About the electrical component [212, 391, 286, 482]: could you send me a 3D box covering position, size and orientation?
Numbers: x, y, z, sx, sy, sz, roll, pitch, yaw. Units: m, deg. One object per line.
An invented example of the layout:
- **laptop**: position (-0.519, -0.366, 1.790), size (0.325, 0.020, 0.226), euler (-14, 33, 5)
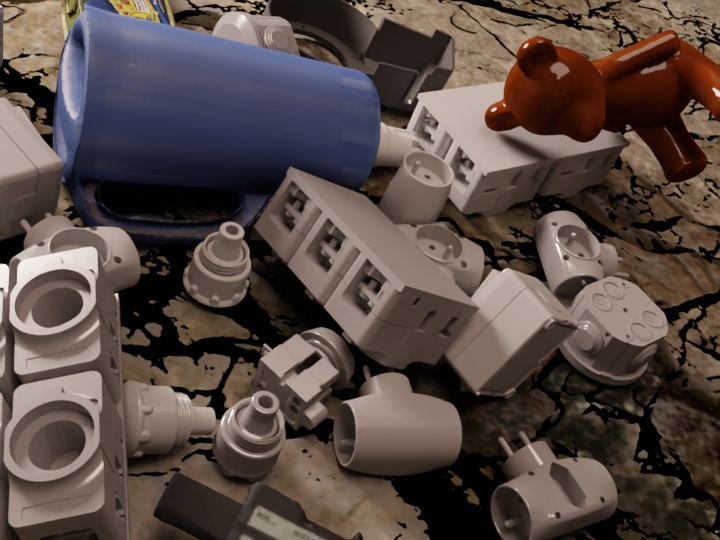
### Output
- **electrical component**: position (-0.067, 0.101, 0.678), size (0.043, 0.062, 0.043), euler (13, 43, -13)

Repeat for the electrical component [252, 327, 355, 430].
- **electrical component**: position (-0.037, 0.071, 0.737), size (0.066, 0.048, 0.055), euler (41, 52, 17)

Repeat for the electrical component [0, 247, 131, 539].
- **electrical component**: position (-0.195, 0.077, 0.616), size (0.105, 0.060, 0.186), euler (-11, 49, -3)

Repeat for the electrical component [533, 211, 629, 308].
- **electrical component**: position (0.194, -0.007, 0.924), size (0.079, 0.044, 0.077), euler (8, 45, -17)

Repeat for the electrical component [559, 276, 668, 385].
- **electrical component**: position (0.202, 0.049, 0.866), size (0.080, 0.051, 0.080), euler (13, 43, -13)

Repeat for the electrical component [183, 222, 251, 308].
- **electrical component**: position (-0.099, -0.007, 0.773), size (0.048, 0.062, 0.048), euler (13, 43, -13)

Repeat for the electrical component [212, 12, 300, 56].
- **electrical component**: position (-0.094, -0.185, 0.946), size (0.051, 0.080, 0.080), euler (-10, 52, -39)

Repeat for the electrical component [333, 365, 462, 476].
- **electrical component**: position (0.021, 0.097, 0.737), size (0.077, 0.043, 0.079), euler (4, 46, -22)

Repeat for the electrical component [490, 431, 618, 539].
- **electrical component**: position (0.123, 0.144, 0.737), size (0.077, 0.043, 0.079), euler (-9, 51, -32)

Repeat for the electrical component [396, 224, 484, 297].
- **electrical component**: position (0.056, 0.006, 0.846), size (0.077, 0.044, 0.079), euler (12, 43, -13)

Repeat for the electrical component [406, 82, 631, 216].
- **electrical component**: position (0.144, -0.117, 1.001), size (0.186, 0.060, 0.105), euler (-14, 54, -35)

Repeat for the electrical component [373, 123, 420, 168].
- **electrical component**: position (0.025, -0.109, 0.954), size (0.046, 0.040, 0.040), euler (5, 45, -29)

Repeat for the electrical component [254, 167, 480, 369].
- **electrical component**: position (0.000, 0.000, 0.782), size (0.089, 0.061, 0.150), euler (17, 23, -48)

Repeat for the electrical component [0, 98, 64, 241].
- **electrical component**: position (-0.260, -0.077, 0.769), size (0.061, 0.061, 0.096), euler (-25, 61, -42)

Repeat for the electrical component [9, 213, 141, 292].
- **electrical component**: position (-0.205, -0.011, 0.741), size (0.077, 0.044, 0.079), euler (-21, 58, -39)

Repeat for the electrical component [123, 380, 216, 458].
- **electrical component**: position (-0.122, 0.094, 0.674), size (0.062, 0.048, 0.048), euler (6, 44, -30)

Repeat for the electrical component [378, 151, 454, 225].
- **electrical component**: position (0.051, -0.063, 0.889), size (0.043, 0.077, 0.079), euler (33, 41, 9)

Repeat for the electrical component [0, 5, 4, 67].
- **electrical component**: position (-0.338, -0.196, 0.859), size (0.096, 0.061, 0.062), euler (35, 42, 23)

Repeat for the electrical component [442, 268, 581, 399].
- **electrical component**: position (0.101, 0.050, 0.792), size (0.061, 0.096, 0.062), euler (51, 18, 27)
